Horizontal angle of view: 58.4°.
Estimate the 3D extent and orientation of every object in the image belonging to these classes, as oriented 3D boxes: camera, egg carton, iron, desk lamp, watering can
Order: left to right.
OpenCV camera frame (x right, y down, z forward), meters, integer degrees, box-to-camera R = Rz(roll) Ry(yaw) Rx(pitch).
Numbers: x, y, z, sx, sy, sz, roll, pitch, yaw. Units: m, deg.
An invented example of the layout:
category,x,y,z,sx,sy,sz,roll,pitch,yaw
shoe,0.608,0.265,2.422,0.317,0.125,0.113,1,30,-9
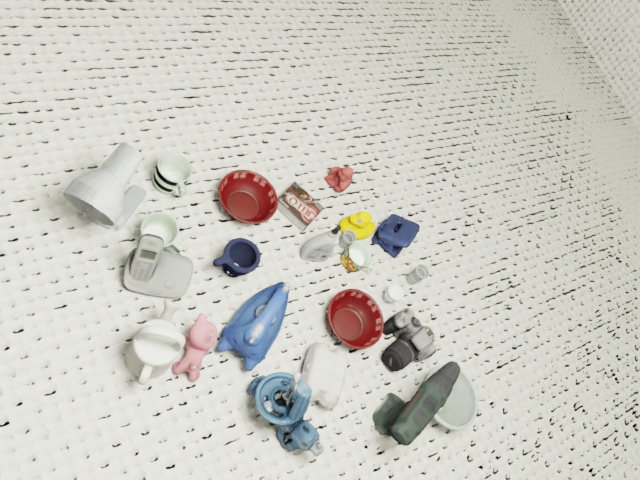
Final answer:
category,x,y,z,sx,sy,sz,roll,pitch,yaw
desk lamp,-0.465,-0.109,1.265,0.118,0.213,0.203,32,54,-9
watering can,-0.335,0.207,1.178,0.101,0.193,0.173,2,64,-26
iron,-0.124,0.170,1.341,0.119,0.141,0.259,36,54,-6
egg carton,0.007,0.323,1.374,0.107,0.069,0.150,24,56,-14
camera,0.222,0.267,1.497,0.137,0.100,0.143,-31,81,-36

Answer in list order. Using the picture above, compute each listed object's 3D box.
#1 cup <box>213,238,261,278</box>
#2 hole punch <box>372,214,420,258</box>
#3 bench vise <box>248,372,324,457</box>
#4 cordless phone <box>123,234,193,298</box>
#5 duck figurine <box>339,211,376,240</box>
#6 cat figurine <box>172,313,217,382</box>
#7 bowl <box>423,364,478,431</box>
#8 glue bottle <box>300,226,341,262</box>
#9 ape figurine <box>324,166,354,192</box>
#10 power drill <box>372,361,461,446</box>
category,x,y,z,sx,sy,sz,roll,pitch,yaw
cup,-0.211,0.056,1.385,0.118,0.094,0.091,-15,72,-33
hole punch,0.219,-0.020,1.653,0.101,0.091,0.109,39,54,-4
bench vise,-0.046,0.359,1.234,0.207,0.219,0.122,38,54,-5
cordless phone,-0.346,0.052,1.260,0.148,0.184,0.094,11,60,-22
duck figurine,0.117,-0.049,1.619,0.105,0.086,0.077,8,61,-24
cat figurine,-0.264,0.232,1.250,0.067,0.117,0.128,23,56,-15
bowl,0.324,0.413,1.490,0.168,0.074,0.167,12,60,-22
glue bottle,0.014,0.005,1.481,0.078,0.172,0.037,11,60,-22
ape figurine,0.065,-0.183,1.658,0.076,0.092,0.078,7,62,-24
power drill,0.221,0.393,1.363,0.075,0.208,0.230,44,53,0
